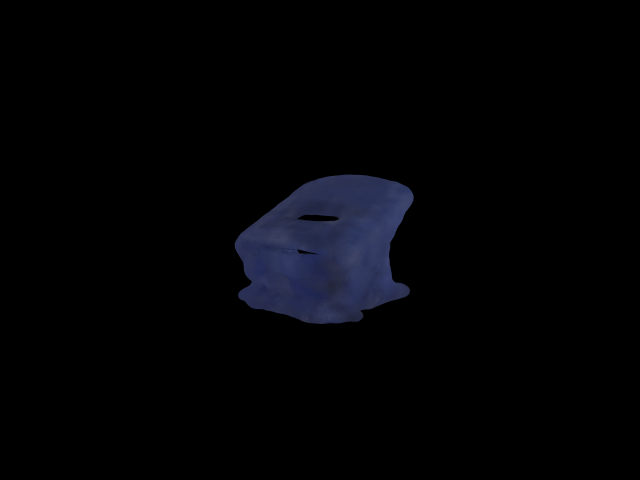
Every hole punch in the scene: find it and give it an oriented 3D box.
[{"bbox_3d":[0.004,0.001,0.400,0.108,0.091,0.101,7,11,39],"label":"hole punch"}]
